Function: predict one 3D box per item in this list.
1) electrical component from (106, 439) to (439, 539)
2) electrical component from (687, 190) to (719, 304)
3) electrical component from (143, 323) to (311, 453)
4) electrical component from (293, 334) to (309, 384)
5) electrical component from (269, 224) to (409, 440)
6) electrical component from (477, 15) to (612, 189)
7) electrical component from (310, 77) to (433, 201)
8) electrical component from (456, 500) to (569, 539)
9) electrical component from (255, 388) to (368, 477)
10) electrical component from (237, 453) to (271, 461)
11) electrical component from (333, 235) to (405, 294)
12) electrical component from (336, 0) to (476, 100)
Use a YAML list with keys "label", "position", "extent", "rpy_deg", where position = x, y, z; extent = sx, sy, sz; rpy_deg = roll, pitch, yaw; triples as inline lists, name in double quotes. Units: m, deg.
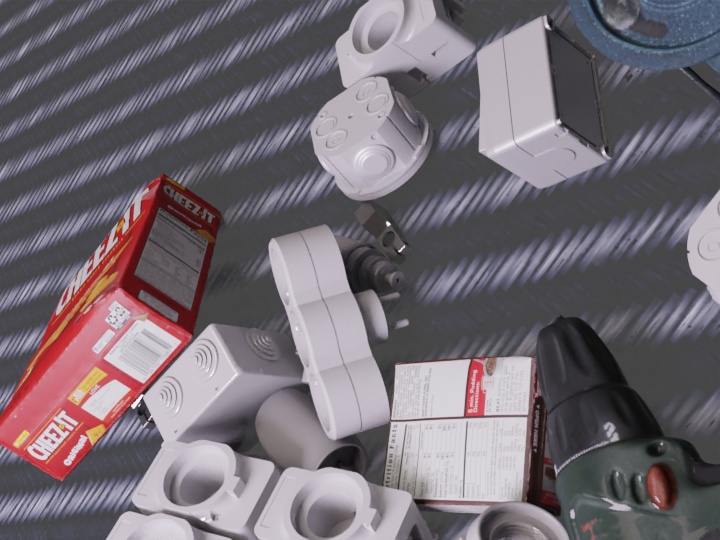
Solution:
- label: "electrical component"
  position: [-0.062, 0.173, 0.652]
  extent: [0.186, 0.060, 0.105]
  rpy_deg: [6, 50, 30]
- label: "electrical component"
  position: [0.210, -0.009, 0.540]
  extent: [0.080, 0.051, 0.080]
  rpy_deg: [-20, 59, 38]
- label: "electrical component"
  position: [-0.093, 0.085, 0.768]
  extent: [0.099, 0.100, 0.048]
  rpy_deg: [-46, 59, 21]
- label: "electrical component"
  position: [-0.026, 0.050, 0.756]
  extent: [0.043, 0.043, 0.062]
  rpy_deg: [0, 74, 45]
- label: "electrical component"
  position: [-0.005, 0.035, 0.706]
  extent: [0.052, 0.074, 0.138]
  rpy_deg: [121, 132, -72]
- label: "electrical component"
  position: [0.111, -0.108, 0.675]
  extent: [0.061, 0.062, 0.096]
  rpy_deg: [-23, 58, 37]
- label: "electrical component"
  position: [0.007, -0.094, 0.768]
  extent: [0.080, 0.051, 0.080]
  rpy_deg: [-24, 42, 24]
- label: "electrical component"
  position: [0.081, 0.161, 0.573]
  extent: [0.078, 0.058, 0.057]
  rpy_deg: [56, 144, 44]
- label: "electrical component"
  position: [-0.042, 0.133, 0.734]
  extent: [0.077, 0.044, 0.079]
  rpy_deg: [35, 99, 47]
- label: "electrical component"
  position: [-0.091, 0.157, 0.768]
  extent: [0.055, 0.047, 0.055]
  rpy_deg: [-17, 63, 38]
- label: "electrical component"
  position: [0.000, 0.000, 0.754]
  extent: [0.078, 0.040, 0.040]
  rpy_deg: [15, 84, 47]
- label: "electrical component"
  position: [0.030, -0.166, 0.786]
  extent: [0.089, 0.056, 0.050]
  rpy_deg: [-33, 52, 31]
